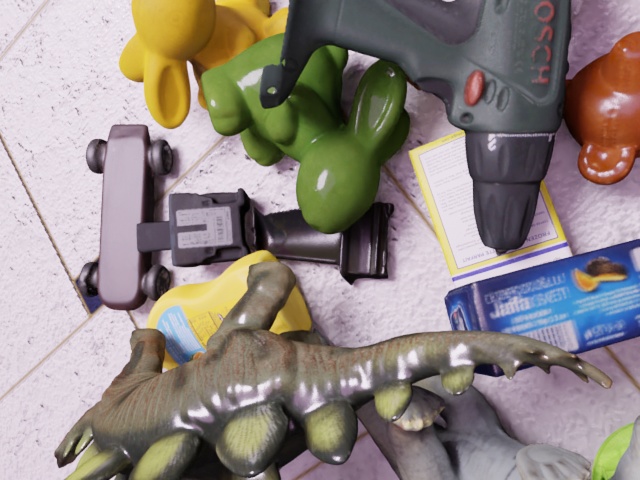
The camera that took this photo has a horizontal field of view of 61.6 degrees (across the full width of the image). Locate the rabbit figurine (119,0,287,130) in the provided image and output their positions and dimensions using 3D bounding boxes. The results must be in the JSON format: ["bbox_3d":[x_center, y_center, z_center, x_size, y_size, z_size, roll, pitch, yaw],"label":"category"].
[{"bbox_3d":[-0.113,-0.188,0.492,0.162,0.173,0.122,-38,77,12],"label":"rabbit figurine"}]

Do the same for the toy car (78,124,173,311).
[{"bbox_3d":[-0.208,-0.025,0.586,0.089,0.053,0.202,0,86,8],"label":"toy car"}]

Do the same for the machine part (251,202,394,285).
[{"bbox_3d":[-0.001,-0.002,0.504,0.139,0.039,0.084,5,93,22],"label":"machine part"}]

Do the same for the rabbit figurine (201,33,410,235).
[{"bbox_3d":[0.004,-0.088,0.470,0.159,0.121,0.170,-28,69,1],"label":"rabbit figurine"}]

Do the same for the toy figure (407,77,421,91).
[{"bbox_3d":[0.108,-0.151,0.454,0.155,0.064,0.057,27,135,28],"label":"toy figure"}]

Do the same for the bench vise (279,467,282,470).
[{"bbox_3d":[0.022,0.267,0.406,0.224,0.129,0.240,-10,113,46],"label":"bench vise"}]

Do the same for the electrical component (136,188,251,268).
[{"bbox_3d":[-0.128,-0.010,0.534,0.119,0.048,0.074,-1,84,-1],"label":"electrical component"}]

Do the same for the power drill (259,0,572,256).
[{"bbox_3d":[0.065,-0.111,0.369,0.207,0.086,0.231,11,105,7],"label":"power drill"}]

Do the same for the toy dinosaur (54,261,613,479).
[{"bbox_3d":[-0.056,0.117,0.386,0.471,0.199,0.105,-27,115,25],"label":"toy dinosaur"}]

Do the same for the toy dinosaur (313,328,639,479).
[{"bbox_3d":[0.130,0.186,0.373,0.405,0.131,0.192,16,118,60],"label":"toy dinosaur"}]

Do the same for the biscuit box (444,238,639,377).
[{"bbox_3d":[0.189,0.036,0.358,0.203,0.063,0.059,-14,81,-6],"label":"biscuit box"}]

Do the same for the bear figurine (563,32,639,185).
[{"bbox_3d":[0.252,-0.132,0.357,0.196,0.131,0.120,-19,51,17],"label":"bear figurine"}]
